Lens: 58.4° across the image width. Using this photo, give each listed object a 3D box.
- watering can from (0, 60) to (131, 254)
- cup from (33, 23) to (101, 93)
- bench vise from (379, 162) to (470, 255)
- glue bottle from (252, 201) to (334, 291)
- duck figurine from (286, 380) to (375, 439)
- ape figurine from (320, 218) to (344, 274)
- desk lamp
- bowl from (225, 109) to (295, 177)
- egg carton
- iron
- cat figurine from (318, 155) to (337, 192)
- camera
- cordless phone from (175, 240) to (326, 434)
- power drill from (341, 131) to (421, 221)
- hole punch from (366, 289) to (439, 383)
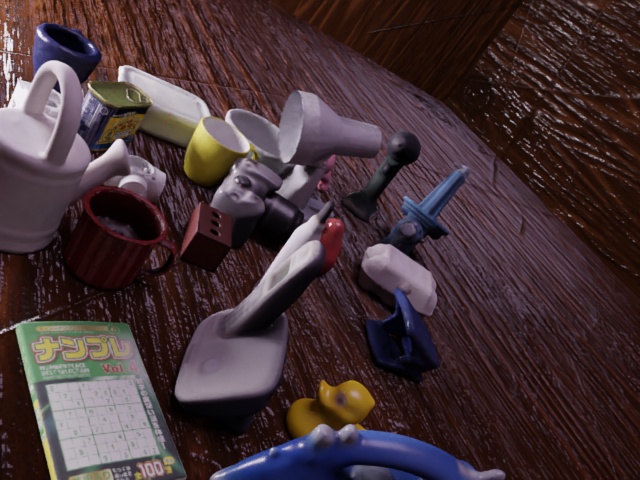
[{"bbox_3d":[-0.281,-0.090,0.580,0.101,0.194,0.173,44,25,13],"label":"watering can"},{"bbox_3d":[-0.388,-0.265,0.860,0.092,0.095,0.117,24,28,-27],"label":"cup"},{"bbox_3d":[0.225,-0.049,1.151,0.121,0.219,0.207,34,25,-7],"label":"bench vise"},{"bbox_3d":[-0.031,0.015,0.755,0.037,0.173,0.078,33,25,-8],"label":"glue bottle"},{"bbox_3d":[0.026,0.194,0.627,0.105,0.086,0.077,34,25,-7],"label":"duck figurine"},{"bbox_3d":[0.009,0.003,0.927,0.078,0.092,0.076,25,27,-25],"label":"ape figurine"},{"bbox_3d":[-0.003,-0.135,1.006,0.204,0.213,0.117,21,29,-32],"label":"desk lamp"},{"bbox_3d":[-0.117,-0.168,1.077,0.168,0.074,0.167,30,26,-16],"label":"bowl"},{"bbox_3d":[0.137,0.073,1.005,0.150,0.069,0.107,34,25,-7],"label":"egg carton"},{"bbox_3d":[0.043,0.225,0.531,0.259,0.141,0.118,27,27,-22],"label":"iron"},{"bbox_3d":[0.000,-0.156,1.160,0.067,0.117,0.128,42,25,11],"label":"cat figurine"},{"bbox_3d":[-0.091,-0.050,0.876,0.137,0.100,0.143,32,25,-12],"label":"camera"},{"bbox_3d":[-0.060,0.088,0.578,0.094,0.185,0.147,30,26,-16],"label":"cordless phone"},{"bbox_3d":[0.140,-0.144,1.216,0.075,0.208,0.230,40,25,6],"label":"power drill"},{"bbox_3d":[0.135,0.140,0.859,0.101,0.091,0.108,26,27,-23],"label":"hole punch"}]
